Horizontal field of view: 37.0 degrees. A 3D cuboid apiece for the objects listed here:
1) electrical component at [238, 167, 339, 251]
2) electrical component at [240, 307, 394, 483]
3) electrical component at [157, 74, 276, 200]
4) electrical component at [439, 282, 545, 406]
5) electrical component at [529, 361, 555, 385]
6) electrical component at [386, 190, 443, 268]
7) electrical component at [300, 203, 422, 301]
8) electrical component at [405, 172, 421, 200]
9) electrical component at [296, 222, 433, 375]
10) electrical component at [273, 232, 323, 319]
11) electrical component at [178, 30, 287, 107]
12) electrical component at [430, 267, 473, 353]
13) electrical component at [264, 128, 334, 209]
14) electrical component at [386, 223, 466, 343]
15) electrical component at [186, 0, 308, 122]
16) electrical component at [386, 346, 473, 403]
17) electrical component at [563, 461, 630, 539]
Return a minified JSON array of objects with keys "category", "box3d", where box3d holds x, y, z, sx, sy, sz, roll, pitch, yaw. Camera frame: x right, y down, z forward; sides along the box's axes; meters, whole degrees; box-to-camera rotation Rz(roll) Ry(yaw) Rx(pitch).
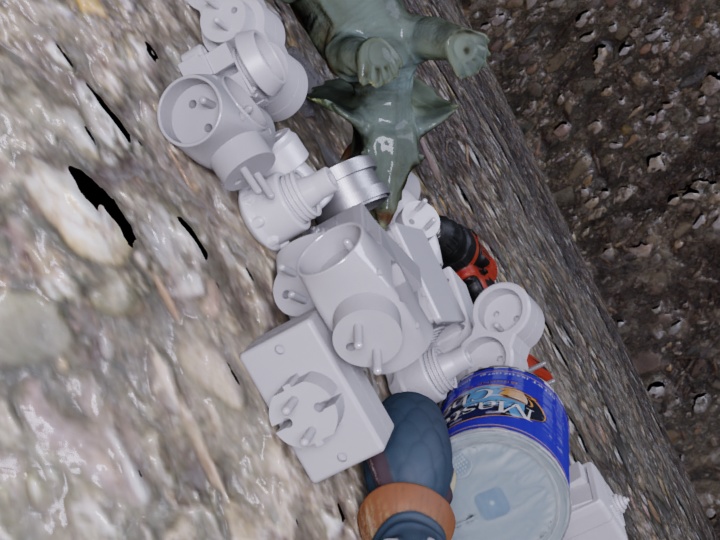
[{"category":"electrical component","box3d":[-0.044,-0.045,0.695,0.048,0.062,0.048,55,17,-25]},{"category":"electrical component","box3d":[-0.026,0.072,0.580,0.083,0.047,0.075,60,15,-6]},{"category":"electrical component","box3d":[-0.078,-0.076,0.663,0.079,0.044,0.077,56,13,16]},{"category":"electrical component","box3d":[0.117,0.086,0.907,0.074,0.052,0.138,39,67,-54]},{"category":"electrical component","box3d":[0.149,0.113,1.030,0.138,0.074,0.052,63,15,2]},{"category":"electrical component","box3d":[0.047,-0.037,0.964,0.077,0.043,0.079,66,-29,14]},{"category":"electrical component","box3d":[0.000,0.000,0.764,0.096,0.061,0.061,53,18,-30]},{"category":"electrical component","box3d":[0.025,-0.081,1.027,0.065,0.044,0.044,18,46,-62]},{"category":"electrical component","box3d":[0.004,0.025,0.579,0.077,0.043,0.079,54,17,-27]},{"category":"electrical component","box3d":[-0.029,0.015,0.677,0.079,0.044,0.077,30,35,-62]},{"category":"electrical component","box3d":[-0.084,-0.130,0.727,0.066,0.055,0.048,64,15,7]},{"category":"electrical component","box3d":[0.087,0.055,0.979,0.076,0.047,0.083,45,23,-47]},{"category":"electrical component","box3d":[-0.051,-0.064,0.740,0.055,0.045,0.045,57,16,-18]},{"category":"electrical component","box3d":[0.039,0.013,0.890,0.099,0.048,0.100,65,16,10]},{"category":"electrical component","box3d":[-0.092,-0.178,0.788,0.138,0.052,0.074,66,16,16]},{"category":"electrical component","box3d":[0.054,0.077,0.803,0.043,0.062,0.043,55,17,-25]},{"category":"electrical component","box3d":[0.186,0.212,0.934,0.061,0.096,0.061,56,16,-18]}]
